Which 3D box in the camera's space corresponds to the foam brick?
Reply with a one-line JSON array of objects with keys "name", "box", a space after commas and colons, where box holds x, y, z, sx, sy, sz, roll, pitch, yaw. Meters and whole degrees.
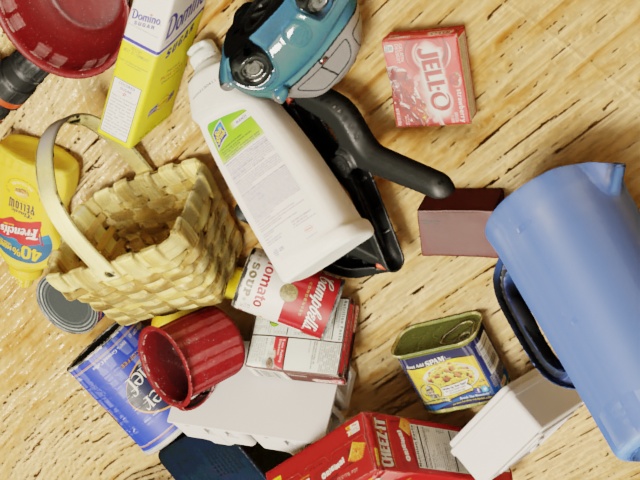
[{"name": "foam brick", "box": [0.139, -0.017, 1.039, 0.078, 0.051, 0.053, 2, 118, 22]}]

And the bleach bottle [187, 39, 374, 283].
[{"name": "bleach bottle", "box": [-0.052, -0.089, 1.037, 0.103, 0.068, 0.251, -34, 80, 25]}]

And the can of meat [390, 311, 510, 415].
[{"name": "can of meat", "box": [0.139, 0.131, 1.124, 0.102, 0.057, 0.084, -17, 113, 31]}]

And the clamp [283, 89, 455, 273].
[{"name": "clamp", "box": [0.039, -0.080, 1.016, 0.210, 0.036, 0.165, 53, 151, 7]}]

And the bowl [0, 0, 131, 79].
[{"name": "bowl", "box": [-0.249, -0.246, 1.069, 0.162, 0.055, 0.162, 11, 122, 17]}]

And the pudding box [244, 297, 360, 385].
[{"name": "pudding box", "box": [-0.019, 0.105, 1.157, 0.114, 0.090, 0.039, 4, 159, 20]}]

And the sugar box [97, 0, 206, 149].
[{"name": "sugar box", "box": [-0.160, -0.184, 1.045, 0.048, 0.093, 0.176, 30, 126, 3]}]

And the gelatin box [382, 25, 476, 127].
[{"name": "gelatin box", "box": [0.102, -0.151, 0.989, 0.073, 0.030, 0.089, 0, 119, 23]}]

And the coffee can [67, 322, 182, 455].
[{"name": "coffee can", "box": [-0.216, 0.171, 1.273, 0.103, 0.102, 0.140, -35, 101, 35]}]

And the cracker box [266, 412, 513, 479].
[{"name": "cracker box", "box": [0.077, 0.259, 1.147, 0.213, 0.072, 0.164, 16, 138, -39]}]

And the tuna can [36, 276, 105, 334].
[{"name": "tuna can", "box": [-0.298, 0.070, 1.291, 0.086, 0.033, 0.086, 11, 122, 18]}]

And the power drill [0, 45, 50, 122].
[{"name": "power drill", "box": [-0.391, -0.212, 1.149, 0.185, 0.057, 0.187, -30, 103, 33]}]

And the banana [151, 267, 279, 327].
[{"name": "banana", "box": [-0.120, 0.065, 1.193, 0.198, 0.069, 0.037, -8, 153, 41]}]

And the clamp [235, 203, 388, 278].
[{"name": "clamp", "box": [-0.007, 0.001, 1.104, 0.172, 0.039, 0.120, 2, 153, 19]}]

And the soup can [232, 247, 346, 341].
[{"name": "soup can", "box": [-0.032, 0.055, 1.101, 0.102, 0.068, 0.069, 21, 125, 0]}]

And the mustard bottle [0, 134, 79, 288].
[{"name": "mustard bottle", "box": [-0.335, -0.023, 1.238, 0.096, 0.058, 0.192, 22, 125, 8]}]

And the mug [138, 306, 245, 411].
[{"name": "mug", "box": [-0.134, 0.131, 1.144, 0.093, 0.081, 0.117, 26, 127, 40]}]

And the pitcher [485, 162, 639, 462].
[{"name": "pitcher", "box": [0.245, 0.067, 0.924, 0.145, 0.243, 0.149, -24, 153, 4]}]
